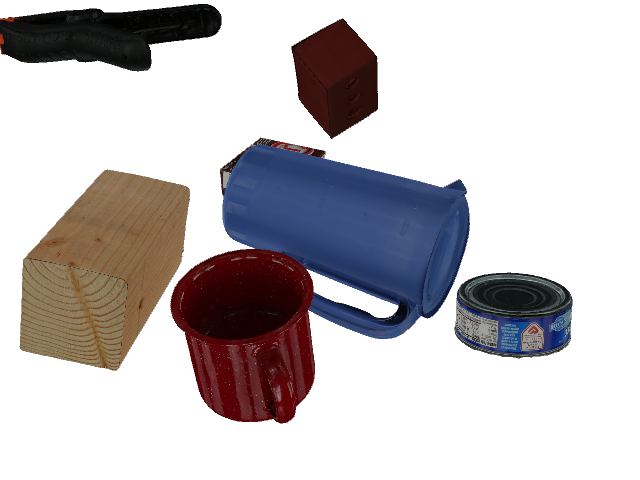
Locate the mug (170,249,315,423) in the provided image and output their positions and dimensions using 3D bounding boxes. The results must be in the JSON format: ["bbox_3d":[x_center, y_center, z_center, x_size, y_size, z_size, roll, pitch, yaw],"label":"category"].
[{"bbox_3d":[-0.042,0.072,0.700,0.093,0.081,0.117,-20,40,-16],"label":"mug"}]

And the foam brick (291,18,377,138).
[{"bbox_3d":[0.013,-0.135,0.894,0.053,0.051,0.078,-33,-24,-11],"label":"foam brick"}]

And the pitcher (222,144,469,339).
[{"bbox_3d":[0.021,-0.009,1.096,0.243,0.145,0.149,18,23,20],"label":"pitcher"}]

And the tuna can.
[{"bbox_3d":[0.143,0.054,0.792,0.086,0.034,0.086,0,20,0],"label":"tuna can"}]

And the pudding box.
[{"bbox_3d":[-0.056,-0.082,1.282,0.090,0.039,0.113,12,32,20],"label":"pudding box"}]

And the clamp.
[{"bbox_3d":[-0.162,-0.155,0.797,0.172,0.039,0.120,11,22,29],"label":"clamp"}]

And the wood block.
[{"bbox_3d":[-0.190,0.019,0.971,0.090,0.091,0.206,12,25,3],"label":"wood block"}]
